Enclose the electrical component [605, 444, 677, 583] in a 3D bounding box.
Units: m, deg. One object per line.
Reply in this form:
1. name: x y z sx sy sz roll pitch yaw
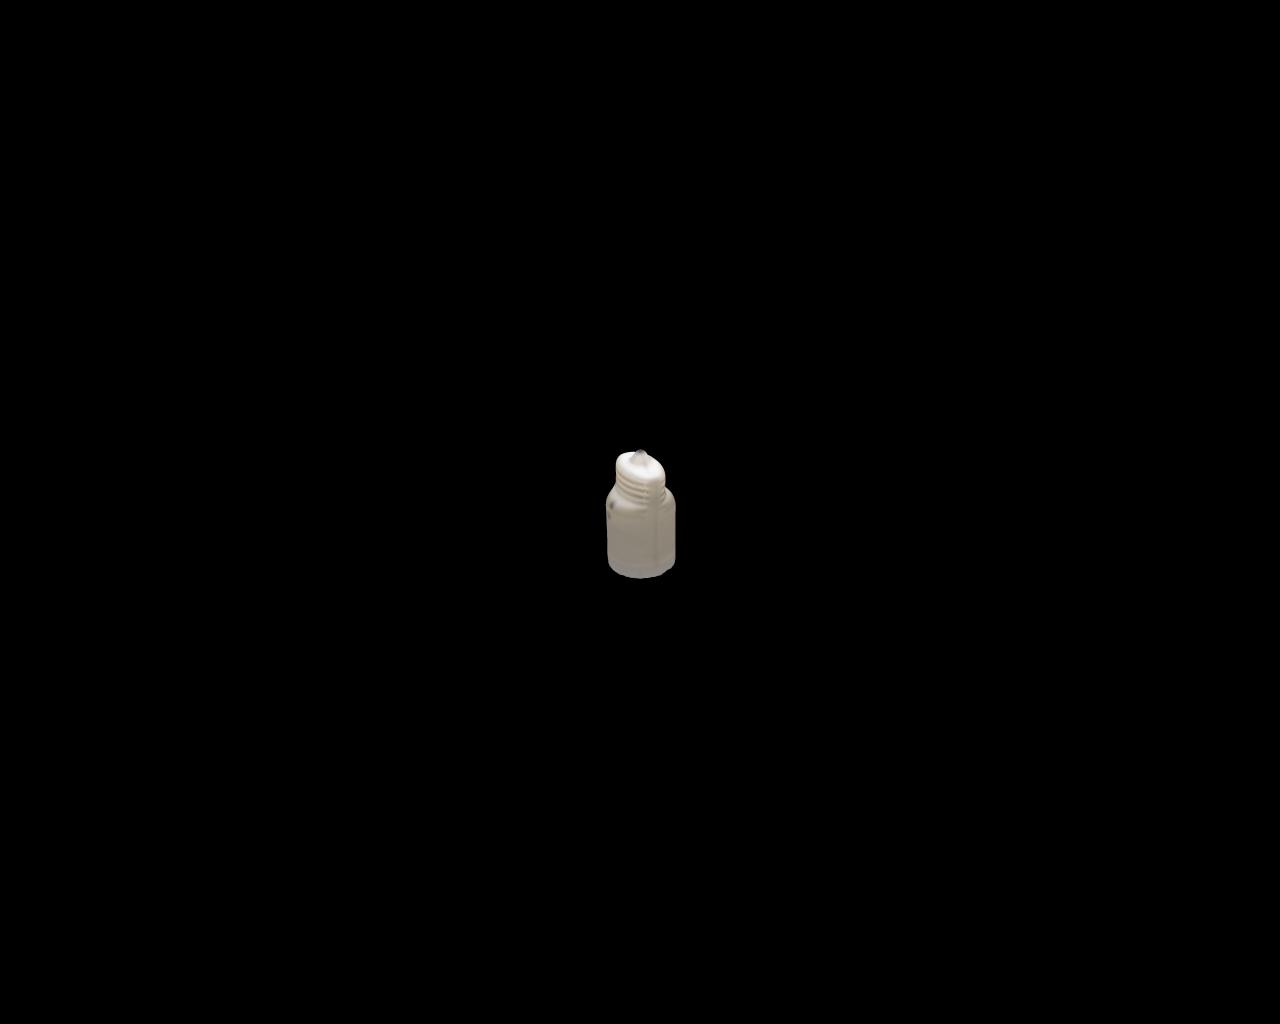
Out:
1. electrical component: 0.001 -0.003 0.650 0.043 0.080 0.043 0 29 0
